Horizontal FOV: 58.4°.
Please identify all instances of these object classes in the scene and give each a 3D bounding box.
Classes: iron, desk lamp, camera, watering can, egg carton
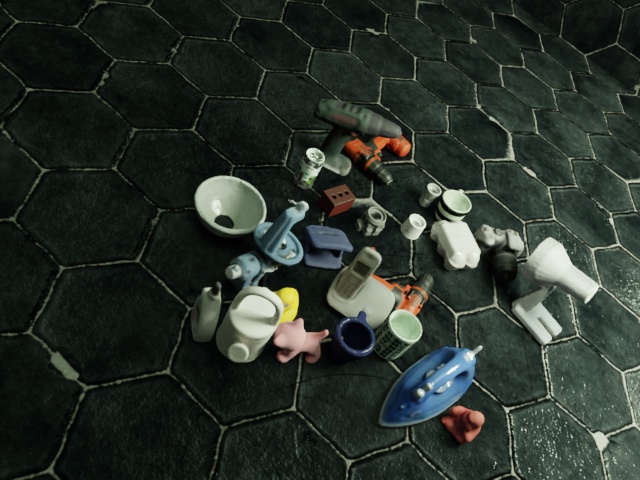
[{"bbox_3d":[0.239,0.304,1.209,0.259,0.141,0.118,-24,68,-37],"label":"iron"},{"bbox_3d":[0.591,0.127,1.471,0.118,0.213,0.203,-24,68,-37],"label":"desk lamp"},{"bbox_3d":[0.493,0.038,1.568,0.143,0.100,0.137,19,49,-12],"label":"camera"},{"bbox_3d":[-0.131,0.160,1.105,0.101,0.194,0.172,9,52,-20],"label":"watering can"},{"bbox_3d":[0.365,0.013,1.545,0.107,0.069,0.150,-3,57,-28],"label":"egg carton"}]

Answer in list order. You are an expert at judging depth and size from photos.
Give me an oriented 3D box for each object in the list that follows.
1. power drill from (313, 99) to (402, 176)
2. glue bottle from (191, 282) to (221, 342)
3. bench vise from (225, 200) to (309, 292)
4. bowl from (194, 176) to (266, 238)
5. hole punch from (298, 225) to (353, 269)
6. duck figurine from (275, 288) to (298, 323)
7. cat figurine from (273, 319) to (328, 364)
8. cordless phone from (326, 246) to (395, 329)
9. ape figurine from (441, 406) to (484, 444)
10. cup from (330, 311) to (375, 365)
[{"bbox_3d":[0.077,-0.275,1.533,0.230,0.208,0.075,26,48,-6],"label":"power drill"},{"bbox_3d":[-0.214,0.128,1.103,0.037,0.173,0.078,0,55,-26],"label":"glue bottle"},{"bbox_3d":[-0.099,0.020,1.211,0.121,0.219,0.208,33,47,1],"label":"bench vise"},{"bbox_3d":[-0.212,-0.063,1.318,0.168,0.074,0.167,13,50,-16],"label":"bowl"},{"bbox_3d":[0.013,0.005,1.365,0.109,0.091,0.101,7,52,-21],"label":"hole punch"},{"bbox_3d":[-0.078,0.133,1.225,0.077,0.086,0.105,39,48,7],"label":"duck figurine"},{"bbox_3d":[-0.044,0.200,1.168,0.128,0.117,0.067,3,54,-24],"label":"cat figurine"},{"bbox_3d":[0.109,0.103,1.272,0.147,0.185,0.094,30,48,-2],"label":"cordless phone"},{"bbox_3d":[0.313,0.388,1.214,0.076,0.092,0.078,16,49,-14],"label":"ape figurine"},{"bbox_3d":[0.063,0.214,1.225,0.092,0.095,0.118,27,48,-4],"label":"cup"}]
